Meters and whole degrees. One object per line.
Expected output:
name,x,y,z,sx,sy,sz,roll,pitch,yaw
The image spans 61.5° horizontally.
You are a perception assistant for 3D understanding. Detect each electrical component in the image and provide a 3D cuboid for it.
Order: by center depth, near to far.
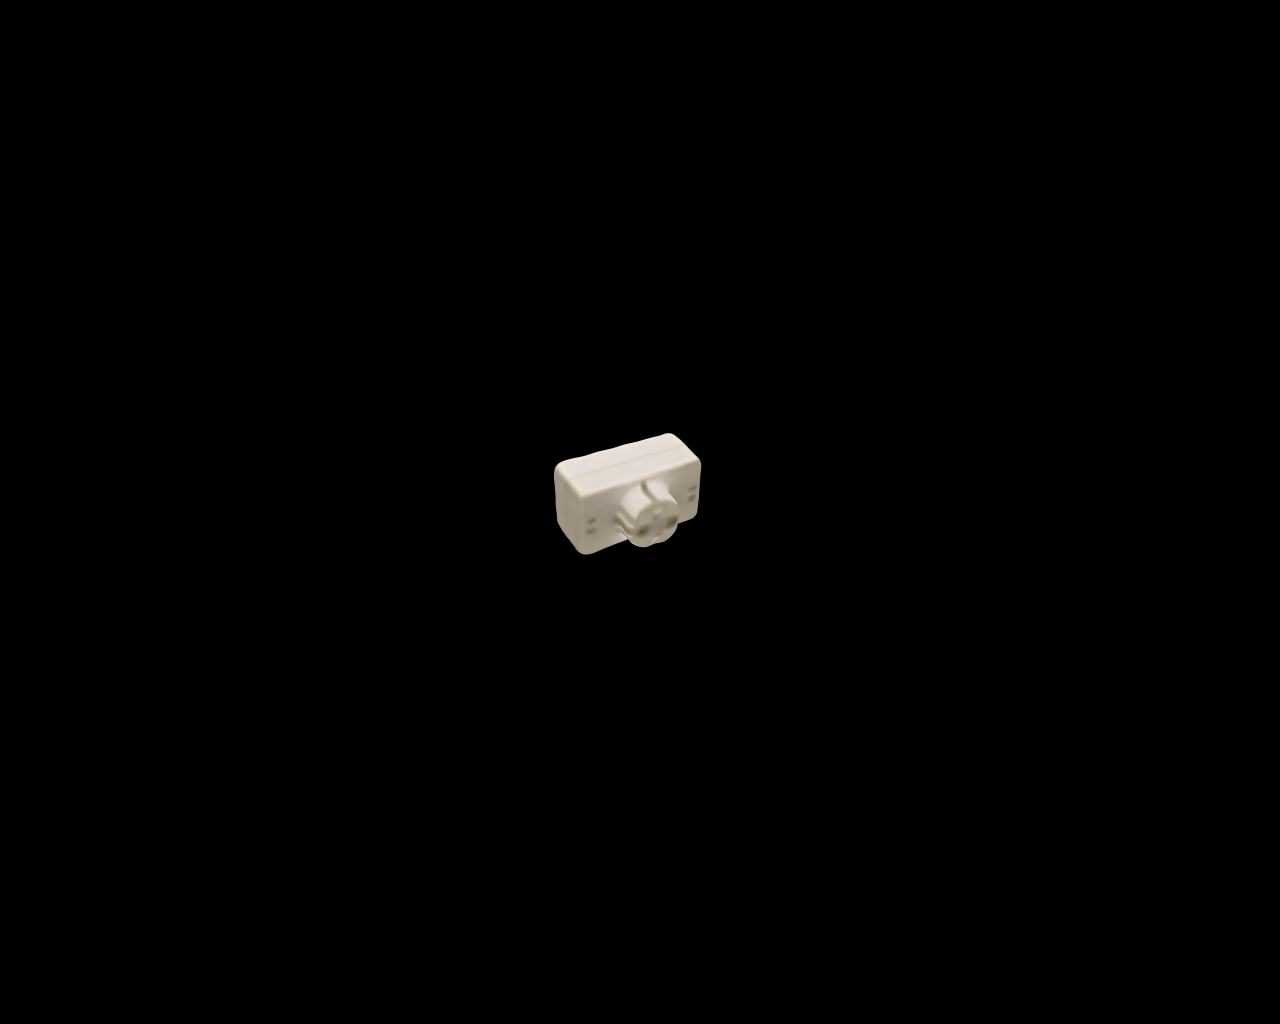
electrical component,0.001,-0.003,0.650,0.083,0.047,0.076,-17,40,-22
